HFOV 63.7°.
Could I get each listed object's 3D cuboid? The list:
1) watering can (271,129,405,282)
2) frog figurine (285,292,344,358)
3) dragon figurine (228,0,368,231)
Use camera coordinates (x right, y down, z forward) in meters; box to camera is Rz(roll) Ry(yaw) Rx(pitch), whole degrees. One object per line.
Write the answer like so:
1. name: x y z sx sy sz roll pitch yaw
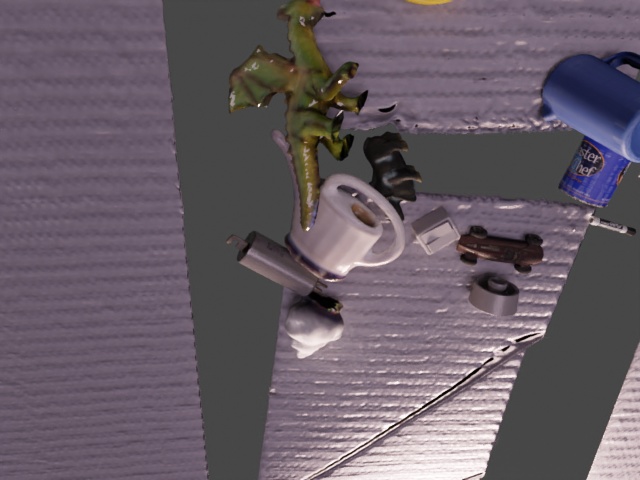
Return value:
1. watering can: 0.003 -0.052 1.043 0.347 0.106 0.220 37 117 -1
2. frog figurine: -0.021 0.206 1.161 0.137 0.124 0.158 15 104 -34
3. dragon figurine: -0.057 -0.238 0.936 0.244 0.123 0.405 25 107 14
